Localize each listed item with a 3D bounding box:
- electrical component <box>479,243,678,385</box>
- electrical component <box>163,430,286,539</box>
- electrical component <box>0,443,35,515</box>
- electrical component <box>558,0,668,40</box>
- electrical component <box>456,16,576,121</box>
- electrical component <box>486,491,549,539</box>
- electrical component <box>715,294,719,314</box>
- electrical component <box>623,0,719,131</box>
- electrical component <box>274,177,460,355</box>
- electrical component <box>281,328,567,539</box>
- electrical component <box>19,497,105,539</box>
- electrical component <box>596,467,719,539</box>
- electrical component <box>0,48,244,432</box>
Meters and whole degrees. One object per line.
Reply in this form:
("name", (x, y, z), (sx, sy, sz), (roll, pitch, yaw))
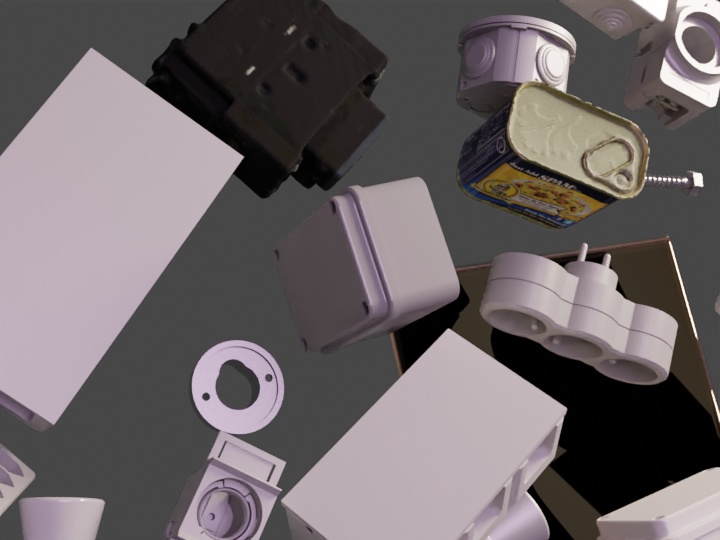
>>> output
("electrical component", (0.152, 0.018, 0.723), (0.138, 0.052, 0.073), (23, 68, -14))
("electrical component", (-0.079, 0.136, 0.593), (0.042, 0.064, 0.081), (29, 66, -11))
("electrical component", (-0.216, 0.125, 0.547), (0.047, 0.065, 0.076), (43, 94, -5))
("electrical component", (0.185, -0.232, 0.801), (0.100, 0.048, 0.099), (26, 67, -26))
("electrical component", (0.105, -0.136, 0.735), (0.080, 0.080, 0.051), (13, 76, -17))
("electrical component", (0.077, 0.165, 0.659), (0.065, 0.044, 0.044), (-30, 87, -21))
("electrical component", (0.300, -0.018, 0.791), (0.074, 0.052, 0.138), (42, 65, -6))
("electrical component", (0.242, -0.161, 0.808), (0.050, 0.056, 0.089), (24, 68, -13))
("electrical component", (0.000, 0.000, 0.636), (0.057, 0.113, 0.078), (-13, 80, -27))
("electrical component", (0.039, 0.122, 0.631), (0.089, 0.061, 0.150), (34, 61, 25))
("electrical component", (-0.159, 0.149, 0.569), (0.045, 0.045, 0.055), (5, 74, -20))
("electrical component", (0.219, 0.170, 0.692), (0.113, 0.078, 0.057), (-16, 84, -24))
("electrical component", (-0.165, -0.016, 0.605), (0.105, 0.060, 0.186), (35, 66, -9))
